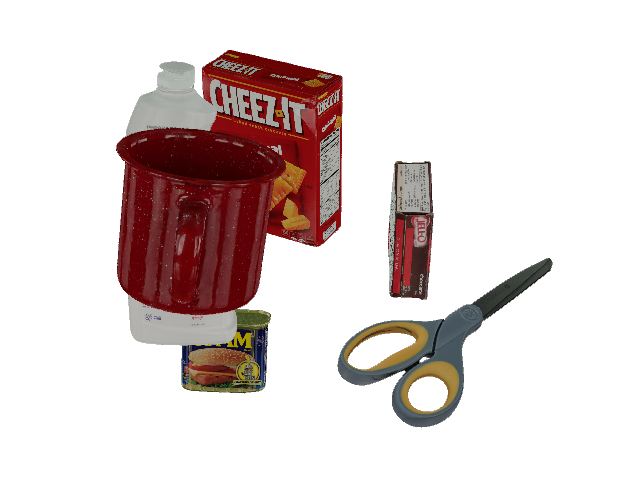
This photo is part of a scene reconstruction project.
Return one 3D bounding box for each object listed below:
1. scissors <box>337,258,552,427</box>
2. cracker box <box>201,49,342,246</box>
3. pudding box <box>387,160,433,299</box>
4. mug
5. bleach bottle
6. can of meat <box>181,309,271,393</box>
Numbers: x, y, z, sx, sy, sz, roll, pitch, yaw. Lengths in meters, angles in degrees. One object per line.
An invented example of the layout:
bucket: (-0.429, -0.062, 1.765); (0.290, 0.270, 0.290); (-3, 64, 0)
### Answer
scissors: (0.110, 0.073, 0.763); (0.201, 0.016, 0.096); (-16, 51, -21)
cracker box: (-0.059, -0.111, 1.321); (0.164, 0.214, 0.072); (17, 37, 24)
pudding box: (0.084, -0.012, 0.995); (0.039, 0.090, 0.113); (3, 29, 1)
mug: (-0.069, -0.006, 0.587); (0.093, 0.081, 0.117); (6, 22, -8)
bleach bottle: (-0.120, -0.031, 0.941); (0.102, 0.251, 0.068); (1, 24, -9)
can of meat: (-0.109, 0.125, 1.215); (0.102, 0.084, 0.057); (3, 13, 1)
